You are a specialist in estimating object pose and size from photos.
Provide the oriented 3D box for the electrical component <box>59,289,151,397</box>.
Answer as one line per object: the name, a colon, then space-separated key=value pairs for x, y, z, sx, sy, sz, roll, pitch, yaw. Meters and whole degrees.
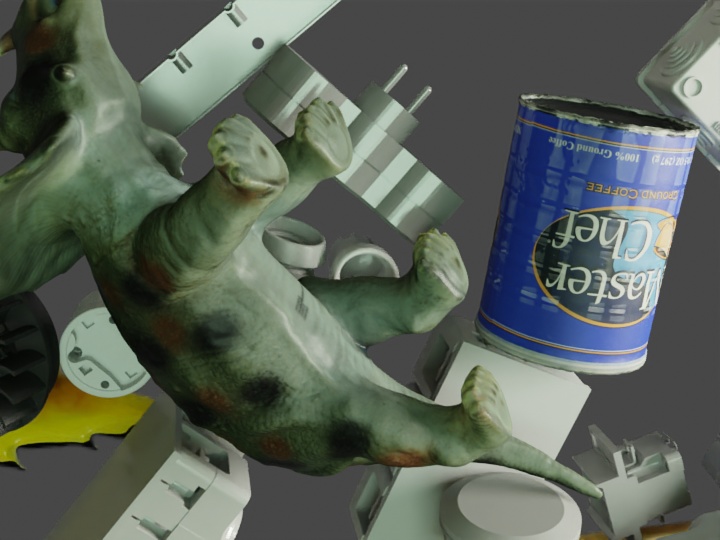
electrical component: x=-0.145 y=0.040 z=0.630 sx=0.055 sy=0.047 sz=0.055 roll=-3 pitch=108 yaw=-8

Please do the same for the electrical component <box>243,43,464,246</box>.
electrical component: x=0.009 y=-0.082 z=0.612 sx=0.138 sy=0.052 sz=0.073 roll=39 pitch=98 yaw=-18

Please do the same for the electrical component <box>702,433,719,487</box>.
electrical component: x=0.277 y=0.141 z=0.702 sx=0.062 sy=0.096 sz=0.061 roll=25 pitch=104 yaw=-16

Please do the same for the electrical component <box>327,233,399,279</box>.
electrical component: x=0.000 y=0.000 z=0.640 sx=0.040 sy=0.046 sz=0.040 roll=-3 pitch=108 yaw=-8

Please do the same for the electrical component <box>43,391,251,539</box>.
electrical component: x=-0.141 y=0.168 z=0.640 sx=0.060 sy=0.105 sz=0.186 roll=37 pitch=99 yaw=-18

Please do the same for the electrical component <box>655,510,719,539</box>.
electrical component: x=0.206 y=0.217 z=0.689 sx=0.186 sy=0.060 sz=0.105 roll=-22 pitch=128 yaw=28

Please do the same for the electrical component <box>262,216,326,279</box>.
electrical component: x=-0.049 y=0.001 z=0.634 sx=0.066 sy=0.048 sz=0.055 roll=15 pitch=112 yaw=-13

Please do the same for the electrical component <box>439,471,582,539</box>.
electrical component: x=0.085 y=0.156 z=0.619 sx=0.080 sy=0.080 sz=0.051 roll=-2 pitch=113 yaw=-8

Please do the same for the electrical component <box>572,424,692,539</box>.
electrical component: x=0.183 y=0.141 z=0.717 sx=0.064 sy=0.042 sz=0.081 roll=-20 pitch=110 yaw=-6

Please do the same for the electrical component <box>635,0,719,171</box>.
electrical component: x=0.230 y=-0.113 z=0.640 sx=0.100 sy=0.048 sz=0.099 roll=41 pitch=97 yaw=-17

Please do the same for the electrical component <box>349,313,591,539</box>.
electrical component: x=0.065 y=0.113 z=0.678 sx=0.089 sy=0.061 sz=0.150 roll=21 pitch=103 yaw=-15
